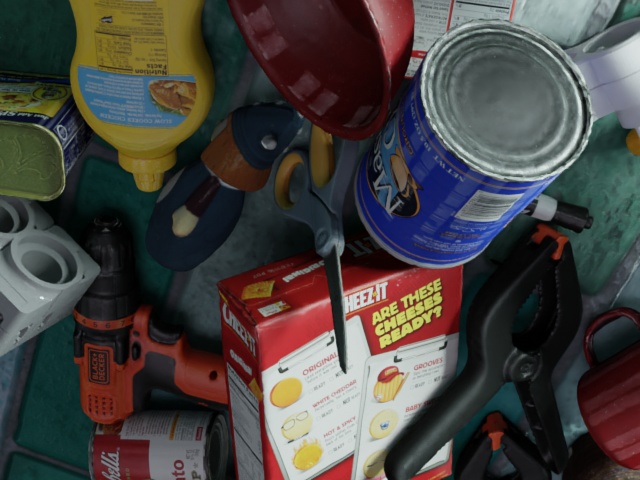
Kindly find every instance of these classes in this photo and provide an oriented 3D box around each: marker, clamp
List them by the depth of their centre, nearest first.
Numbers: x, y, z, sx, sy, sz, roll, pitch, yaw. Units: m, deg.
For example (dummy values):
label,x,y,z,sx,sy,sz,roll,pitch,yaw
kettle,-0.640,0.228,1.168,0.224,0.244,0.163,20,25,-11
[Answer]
label,x,y,z,sx,sy,sz,roll,pitch,yaw
marker,0.132,-0.031,0.741,0.121,0.020,0.020,18,124,-2
clamp,0.130,0.090,0.770,0.164,0.036,0.210,-4,114,-27
clamp,0.145,0.222,0.885,0.120,0.039,0.171,-18,112,7

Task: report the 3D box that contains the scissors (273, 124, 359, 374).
label,x,y,z,sx,sy,sz,roll,pitch,yaw
scissors,-0.005,0.001,0.699,0.016,0.201,0.096,19,151,-29

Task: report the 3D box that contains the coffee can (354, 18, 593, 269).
label,x,y,z,sx,sy,sz,roll,pitch,yaw
coffee can,0.087,-0.054,0.650,0.103,0.102,0.140,23,155,-4

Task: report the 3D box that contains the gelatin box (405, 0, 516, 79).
label,x,y,z,sx,sy,sz,roll,pitch,yaw
gelatin box,0.084,-0.142,0.673,0.073,0.030,0.089,9,123,3

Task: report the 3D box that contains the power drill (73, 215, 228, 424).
label,x,y,z,sx,sy,sz,roll,pitch,yaw
power drill,-0.100,0.074,0.830,0.188,0.057,0.184,10,122,7

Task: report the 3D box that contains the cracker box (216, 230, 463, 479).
label,x,y,z,sx,sy,sz,roll,pitch,yaw
cracker box,0.016,0.106,0.773,0.164,0.072,0.214,-19,125,-25

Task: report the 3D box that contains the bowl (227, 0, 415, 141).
label,x,y,z,sx,sy,sz,roll,pitch,yaw
bowl,0.006,-0.143,0.643,0.055,0.162,0.162,-34,119,-21

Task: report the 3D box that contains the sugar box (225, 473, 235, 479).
label,x,y,z,sx,sy,sz,roll,pitch,yaw
sugar box,-0.059,0.278,0.957,0.176,0.048,0.093,34,120,-10

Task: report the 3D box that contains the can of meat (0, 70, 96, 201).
label,x,y,z,sx,sy,sz,roll,pitch,yaw
can of meat,-0.212,-0.076,0.737,0.102,0.084,0.057,7,124,6

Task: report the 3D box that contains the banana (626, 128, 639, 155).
label,x,y,z,sx,sy,sz,roll,pitch,yaw
banana,0.300,-0.068,0.675,0.198,0.037,0.070,10,123,4

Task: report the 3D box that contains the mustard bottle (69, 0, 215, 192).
label,x,y,z,sx,sy,sz,roll,pitch,yaw
mustard bottle,-0.118,-0.118,0.708,0.096,0.058,0.192,5,123,4

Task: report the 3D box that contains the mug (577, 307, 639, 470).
label,x,y,z,sx,sy,sz,roll,pitch,yaw
mug,0.235,0.105,0.774,0.082,0.093,0.117,-39,79,34

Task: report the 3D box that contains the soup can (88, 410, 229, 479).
label,x,y,z,sx,sy,sz,roll,pitch,yaw
soup can,-0.133,0.176,0.893,0.102,0.068,0.068,0,122,10
